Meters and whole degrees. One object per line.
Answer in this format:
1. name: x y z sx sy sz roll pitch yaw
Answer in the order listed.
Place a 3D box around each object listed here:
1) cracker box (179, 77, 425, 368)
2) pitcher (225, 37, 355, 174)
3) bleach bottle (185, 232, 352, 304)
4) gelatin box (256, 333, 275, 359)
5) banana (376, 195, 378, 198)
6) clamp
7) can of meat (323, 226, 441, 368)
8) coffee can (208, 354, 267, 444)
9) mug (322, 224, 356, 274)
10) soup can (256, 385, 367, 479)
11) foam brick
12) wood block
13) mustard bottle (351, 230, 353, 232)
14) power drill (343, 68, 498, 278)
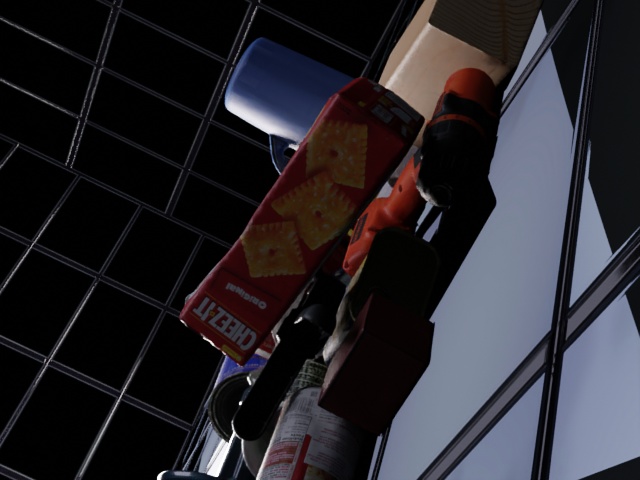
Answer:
1. cracker box: -0.011 -0.023 0.845 0.214 0.072 0.164 -53 0 17
2. pitcher: -0.003 -0.158 1.406 0.149 0.243 0.145 -60 -3 -46
3. bleach bottle: -0.066 0.059 1.262 0.251 0.068 0.102 -16 34 36
4. gelatin box: -0.016 0.099 1.106 0.073 0.089 0.030 -66 7 -21
5. banana: 0.053 -0.038 1.180 0.069 0.037 0.198 -42 1 -11
6. clamp: -0.019 0.081 0.812 0.120 0.039 0.171 -51 0 13
7. can of meat: 0.046 0.055 0.845 0.084 0.057 0.102 119 175 -52
8. coffee can: -0.067 0.165 1.235 0.103 0.103 0.140 -62 5 21
9. mug: -0.007 0.001 1.118 0.117 0.081 0.093 -22 44 29
10. soup can: -0.007 0.163 0.771 0.069 0.068 0.102 -61 5 40
11. foam brick: 0.040 0.088 0.760 0.078 0.051 0.053 -62 4 31
12. wood block: 0.123 -0.173 1.026 0.090 0.090 0.206 -66 5 -22
13. mustard bottle: 0.046 -0.076 1.303 0.096 0.058 0.192 -66 -11 -73
14. power drill: 0.087 -0.040 0.921 0.188 0.057 0.184 -57 4 39
